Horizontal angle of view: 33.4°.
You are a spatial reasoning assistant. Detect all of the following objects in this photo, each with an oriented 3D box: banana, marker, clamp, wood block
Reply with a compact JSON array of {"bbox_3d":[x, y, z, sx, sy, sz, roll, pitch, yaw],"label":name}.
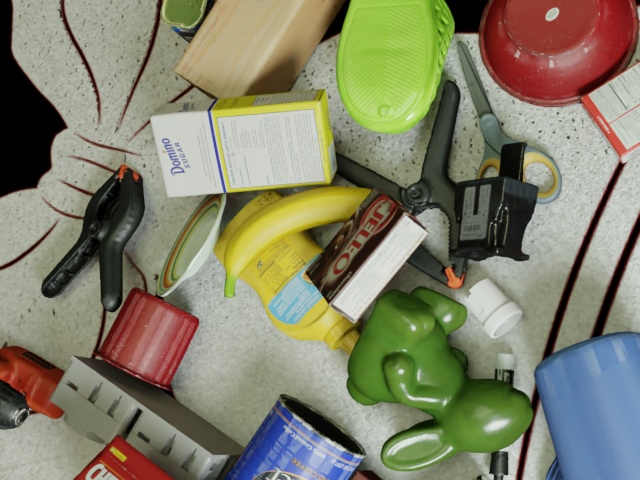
[{"bbox_3d":[-0.019,-0.013,1.065,0.198,0.037,0.069,-26,87,-1],"label":"banana"},{"bbox_3d":[0.175,0.170,1.025,0.020,0.020,0.121,2,80,19],"label":"marker"},{"bbox_3d":[0.106,-0.053,1.083,0.164,0.036,0.210,-32,71,9],"label":"clamp"},{"bbox_3d":[-0.053,-0.235,1.144,0.090,0.090,0.206,33,91,21],"label":"wood block"},{"bbox_3d":[-0.232,0.001,1.173,0.120,0.039,0.171,20,81,34],"label":"clamp"}]

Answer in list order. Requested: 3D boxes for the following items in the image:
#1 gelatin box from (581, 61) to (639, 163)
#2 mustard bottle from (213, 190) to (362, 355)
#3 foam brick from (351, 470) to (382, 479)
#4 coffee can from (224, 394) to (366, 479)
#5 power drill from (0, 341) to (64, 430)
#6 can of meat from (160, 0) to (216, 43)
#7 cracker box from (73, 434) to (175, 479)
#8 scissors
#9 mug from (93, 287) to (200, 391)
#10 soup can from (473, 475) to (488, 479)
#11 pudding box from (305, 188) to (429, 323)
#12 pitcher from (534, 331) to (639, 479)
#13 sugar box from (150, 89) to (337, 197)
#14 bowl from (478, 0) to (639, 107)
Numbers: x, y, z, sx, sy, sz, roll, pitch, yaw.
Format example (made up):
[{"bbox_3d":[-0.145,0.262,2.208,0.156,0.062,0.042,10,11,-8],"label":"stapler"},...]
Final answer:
[{"bbox_3d":[0.310,-0.129,1.031,0.089,0.030,0.073,-32,70,8],"label":"gelatin box"},{"bbox_3d":[-0.020,0.045,1.095,0.096,0.058,0.192,-45,69,8],"label":"mustard bottle"},{"bbox_3d":[0.041,0.270,1.034,0.051,0.053,0.078,35,91,21],"label":"foam brick"},{"bbox_3d":[-0.036,0.237,1.039,0.103,0.102,0.140,35,92,21],"label":"coffee can"},{"bbox_3d":[-0.338,0.149,1.116,0.185,0.187,0.057,25,87,23],"label":"power drill"},{"bbox_3d":[-0.128,-0.266,1.179,0.057,0.083,0.102,9,83,20],"label":"can of meat"},{"bbox_3d":[-0.144,0.301,1.007,0.164,0.214,0.072,32,57,21],"label":"cracker box"},{"bbox_3d":[0.191,-0.113,1.075,0.096,0.016,0.202,-5,79,19],"label":"scissors"},{"bbox_3d":[-0.185,0.100,1.134,0.117,0.093,0.081,16,78,57],"label":"mug"},{"bbox_3d":[0.125,0.273,0.997,0.102,0.068,0.068,-33,71,10],"label":"soup can"},{"bbox_3d":[0.043,0.012,1.006,0.039,0.090,0.113,35,96,-22],"label":"pudding box"},{"bbox_3d":[0.267,0.213,0.936,0.149,0.145,0.243,-17,71,3],"label":"pitcher"},{"bbox_3d":[-0.076,-0.098,1.084,0.176,0.048,0.093,-2,116,13],"label":"sugar box"},{"bbox_3d":[0.233,-0.217,1.062,0.162,0.055,0.162,-4,79,18],"label":"bowl"}]
